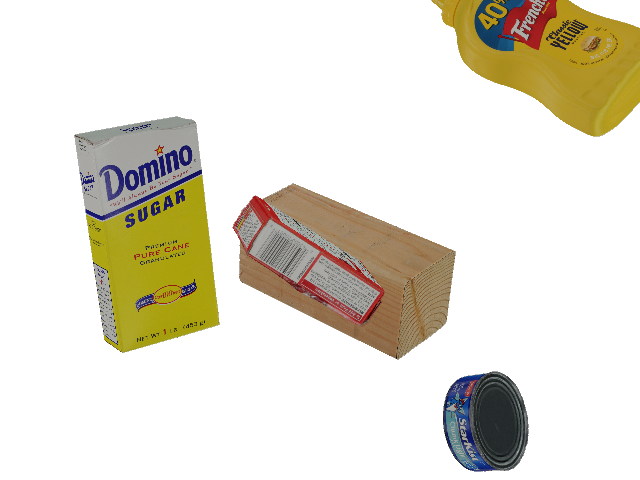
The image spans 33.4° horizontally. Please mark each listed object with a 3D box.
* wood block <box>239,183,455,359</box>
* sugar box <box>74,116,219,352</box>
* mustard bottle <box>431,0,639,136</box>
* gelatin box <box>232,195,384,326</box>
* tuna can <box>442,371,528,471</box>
[{"bbox_3d":[0.023,0.027,1.086,0.206,0.091,0.090,25,36,32],"label":"wood block"},{"bbox_3d":[-0.139,-0.006,0.870,0.093,0.176,0.048,-15,21,-30],"label":"sugar box"},{"bbox_3d":[0.168,-0.161,0.853,0.192,0.096,0.058,34,-23,27],"label":"mustard bottle"},{"bbox_3d":[-0.008,0.012,0.667,0.089,0.030,0.073,33,5,-16],"label":"gelatin box"},{"bbox_3d":[0.145,0.160,0.939,0.034,0.086,0.085,-15,-10,42],"label":"tuna can"}]
